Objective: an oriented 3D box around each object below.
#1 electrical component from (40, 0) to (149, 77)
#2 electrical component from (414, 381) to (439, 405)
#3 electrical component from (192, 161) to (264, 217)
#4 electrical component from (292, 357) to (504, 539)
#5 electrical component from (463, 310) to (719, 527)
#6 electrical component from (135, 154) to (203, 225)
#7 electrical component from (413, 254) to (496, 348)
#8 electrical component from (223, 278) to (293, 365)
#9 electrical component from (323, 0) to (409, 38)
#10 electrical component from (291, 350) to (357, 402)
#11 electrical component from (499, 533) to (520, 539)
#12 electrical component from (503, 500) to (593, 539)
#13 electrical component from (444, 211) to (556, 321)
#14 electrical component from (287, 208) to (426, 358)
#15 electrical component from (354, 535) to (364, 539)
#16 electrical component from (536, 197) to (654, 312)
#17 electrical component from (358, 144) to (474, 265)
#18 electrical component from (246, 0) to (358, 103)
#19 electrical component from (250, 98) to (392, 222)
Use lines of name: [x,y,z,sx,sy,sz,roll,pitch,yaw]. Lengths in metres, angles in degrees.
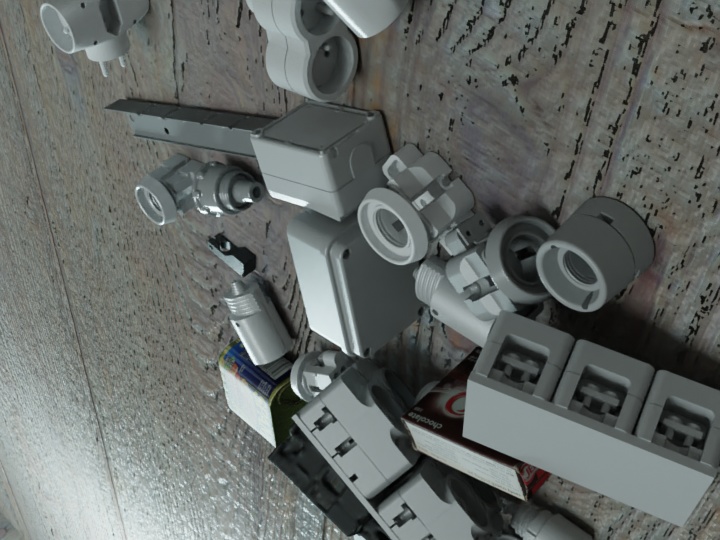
electrical component: [-0.212,-0.198,0.884,0.043,0.077,0.079,26,141,36]
electrical component: [0.076,0.115,0.856,0.055,0.045,0.045,18,135,45]
electrical component: [-0.109,-0.068,0.916,0.062,0.048,0.048,8,129,42]
electrical component: [0.039,0.162,0.885,0.186,0.060,0.105,50,-167,3]
electrical component: [0.146,0.089,0.671,0.150,0.061,0.089,21,152,15]
electrical component: [-0.171,-0.073,0.981,0.066,0.055,0.048,23,139,40]
electrical component: [0.071,0.020,0.763,0.081,0.043,0.043,32,144,30]
electrical component: [-0.100,0.044,1.021,0.043,0.043,0.081,3,124,53]
electrical component: [0.004,-0.187,0.628,0.079,0.043,0.077,-30,127,27]
electrical component: [-0.030,0.100,0.983,0.055,0.048,0.066,4,126,43]
electrical component: [0.123,0.259,0.944,0.066,0.048,0.055,42,156,17]
electrical component: [0.149,0.212,0.863,0.078,0.040,0.040,32,144,30]
electrical component: [0.097,-0.003,0.692,0.078,0.058,0.057,55,153,-4]
electrical component: [0.000,0.000,0.805,0.057,0.078,0.113,28,142,40]
electrical component: [0.053,0.289,1.058,0.109,0.056,0.108,28,142,35]
electrical component: [0.138,-0.008,0.639,0.055,0.047,0.055,34,145,28]
electrical component: [0.036,-0.040,0.734,0.078,0.057,0.058,50,150,4]
electrical component: [-0.050,-0.182,0.707,0.074,0.052,0.138,26,141,37]
electrical component: [-0.030,-0.080,0.776,0.096,0.062,0.061,19,136,43]
